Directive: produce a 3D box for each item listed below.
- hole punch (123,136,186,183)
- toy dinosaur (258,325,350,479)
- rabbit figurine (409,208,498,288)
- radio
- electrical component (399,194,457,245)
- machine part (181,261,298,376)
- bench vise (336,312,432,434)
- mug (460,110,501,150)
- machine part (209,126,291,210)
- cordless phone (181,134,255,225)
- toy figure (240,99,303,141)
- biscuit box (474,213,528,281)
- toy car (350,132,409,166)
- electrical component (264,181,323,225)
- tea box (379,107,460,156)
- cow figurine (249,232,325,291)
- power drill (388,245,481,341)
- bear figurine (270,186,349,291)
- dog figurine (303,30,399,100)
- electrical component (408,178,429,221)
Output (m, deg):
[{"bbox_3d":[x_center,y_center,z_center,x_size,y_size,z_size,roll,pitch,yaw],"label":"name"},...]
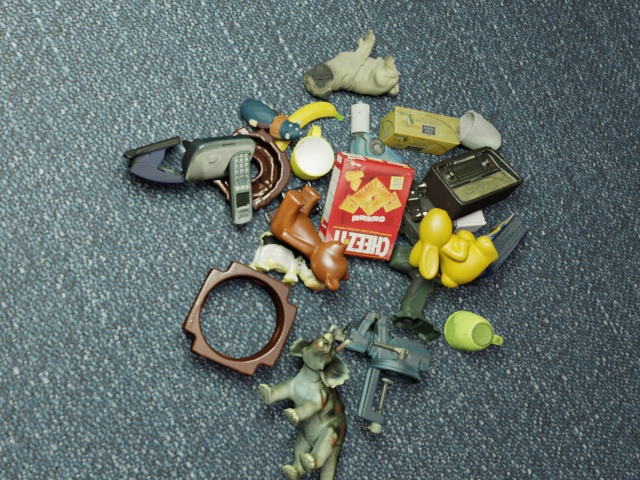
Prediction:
[{"bbox_3d":[-0.327,-0.153,1.082,0.116,0.142,0.092,-15,110,-10],"label":"hole punch"},{"bbox_3d":[-0.001,0.359,1.095,0.192,0.131,0.404,-26,114,-39],"label":"toy dinosaur"},{"bbox_3d":[0.268,0.011,1.163,0.162,0.122,0.173,-39,115,3],"label":"rabbit figurine"},{"bbox_3d":[0.355,-0.137,1.268,0.229,0.073,0.131,-20,64,-33],"label":"radio"},{"bbox_3d":[0.235,-0.054,1.250,0.115,0.058,0.134,-16,60,-24],"label":"electrical component"},{"bbox_3d":[-0.163,0.160,1.100,0.201,0.087,0.201,26,76,-11],"label":"machine part"},{"bbox_3d":[0.122,0.283,1.148,0.223,0.129,0.240,22,68,-15],"label":"bench vise"},{"bbox_3d":[0.398,-0.269,1.348,0.107,0.081,0.109,25,49,-22],"label":"mug"},{"bbox_3d":[-0.154,-0.152,1.159,0.179,0.056,0.179,0,89,-14],"label":"machine part"},{"bbox_3d":[-0.198,-0.115,1.068,0.146,0.089,0.184,-17,110,-42],"label":"cordless phone"},{"bbox_3d":[-0.103,-0.259,1.178,0.155,0.057,0.064,32,90,14],"label":"toy figure"},{"bbox_3d":[0.419,0.015,1.281,0.203,0.059,0.063,-38,94,-37],"label":"biscuit box"},{"bbox_3d":[0.125,-0.171,1.240,0.161,0.109,0.103,38,95,-20],"label":"toy car"},{"bbox_3d":[-0.063,-0.074,1.187,0.119,0.048,0.074,-21,87,-20],"label":"electrical component"},{"bbox_3d":[0.237,-0.257,1.280,0.170,0.098,0.068,5,79,-14],"label":"tea box"},{"bbox_3d":[-0.060,0.048,1.161,0.167,0.068,0.098,21,69,-14],"label":"cow figurine"},{"bbox_3d":[0.254,0.119,1.218,0.232,0.086,0.207,25,65,-8],"label":"power drill"},{"bbox_3d":[-0.004,0.000,1.091,0.196,0.120,0.132,40,114,13],"label":"bear figurine"},{"bbox_3d":[0.074,-0.367,1.260,0.190,0.121,0.172,-42,91,-4],"label":"dog figurine"},{"bbox_3d":[0.219,-0.093,1.201,0.045,0.078,0.102,-7,51,10],"label":"electrical component"}]
